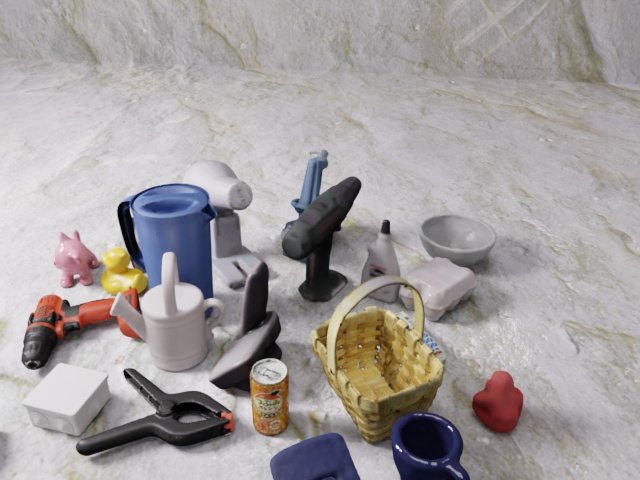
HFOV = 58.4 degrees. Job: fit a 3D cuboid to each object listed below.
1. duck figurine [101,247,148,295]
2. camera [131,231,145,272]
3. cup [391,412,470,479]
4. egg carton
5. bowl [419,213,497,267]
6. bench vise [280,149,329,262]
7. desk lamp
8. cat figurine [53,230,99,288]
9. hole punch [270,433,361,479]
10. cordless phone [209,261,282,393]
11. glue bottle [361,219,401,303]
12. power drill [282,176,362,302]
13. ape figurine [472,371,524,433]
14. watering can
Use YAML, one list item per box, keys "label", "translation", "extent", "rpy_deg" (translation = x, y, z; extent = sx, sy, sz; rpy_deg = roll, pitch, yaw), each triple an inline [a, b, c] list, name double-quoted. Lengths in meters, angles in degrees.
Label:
- label: "duck figurine"
  translation: [-0.391, 0.057, 1.131]
  extent: [0.104, 0.086, 0.078]
  rpy_deg: [17, 34, 25]
- label: "camera"
  translation: [-0.355, -0.015, 1.240]
  extent: [0.143, 0.101, 0.136]
  rpy_deg: [-18, 36, -29]
- label: "cup"
  translation: [0.143, 0.294, 0.738]
  extent: [0.092, 0.095, 0.117]
  rpy_deg: [-19, 36, -30]
- label: "egg carton"
  translation: [0.229, 0.092, 1.111]
  extent: [0.107, 0.069, 0.151]
  rpy_deg: [27, 39, 37]
- label: "bowl"
  translation: [0.294, 0.011, 1.246]
  extent: [0.167, 0.075, 0.167]
  rpy_deg: [1, 30, 0]
- label: "bench vise"
  translation: [-0.011, -0.072, 1.232]
  extent: [0.121, 0.220, 0.207]
  rpy_deg: [5, 31, 7]
- label: "desk lamp"
  translation: [-0.192, -0.045, 1.185]
  extent: [0.118, 0.214, 0.202]
  rpy_deg: [-19, 36, -30]
- label: "cat figurine"
  translation: [-0.491, 0.029, 1.144]
  extent: [0.067, 0.118, 0.127]
  rpy_deg: [-5, 31, -10]
- label: "hole punch"
  translation: [0.001, 0.309, 0.711]
  extent: [0.109, 0.091, 0.100]
  rpy_deg: [-14, 33, -23]
- label: "cordless phone"
  translation: [-0.118, 0.136, 0.909]
  extent: [0.094, 0.185, 0.148]
  rpy_deg: [8, 31, 11]
- label: "glue bottle"
  translation: [0.120, 0.037, 1.099]
  extent: [0.078, 0.173, 0.037]
  rpy_deg: [14, 33, 21]
- label: "power drill"
  translation: [0.010, 0.004, 1.115]
  extent: [0.075, 0.208, 0.230]
  rpy_deg: [18, 34, 27]
- label: "ape figurine"
  translation: [0.267, 0.233, 0.851]
  extent: [0.077, 0.092, 0.076]
  rpy_deg: [4, 31, 5]
- label: "watering can"
  translation: [-0.247, 0.112, 0.935]
  extent: [0.173, 0.194, 0.100]
  rpy_deg: [-15, 34, -25]
